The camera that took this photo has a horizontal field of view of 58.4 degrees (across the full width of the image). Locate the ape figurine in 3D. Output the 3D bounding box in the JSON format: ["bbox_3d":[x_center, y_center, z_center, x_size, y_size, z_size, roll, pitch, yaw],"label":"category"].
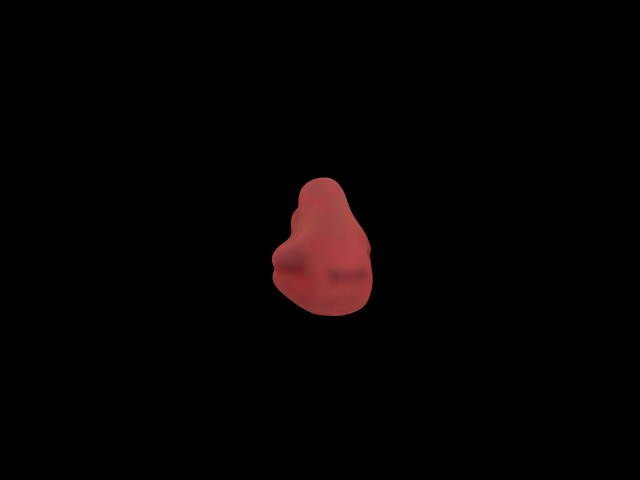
[{"bbox_3d":[0.004,0.001,0.400,0.078,0.092,0.076,-6,17,-18],"label":"ape figurine"}]
